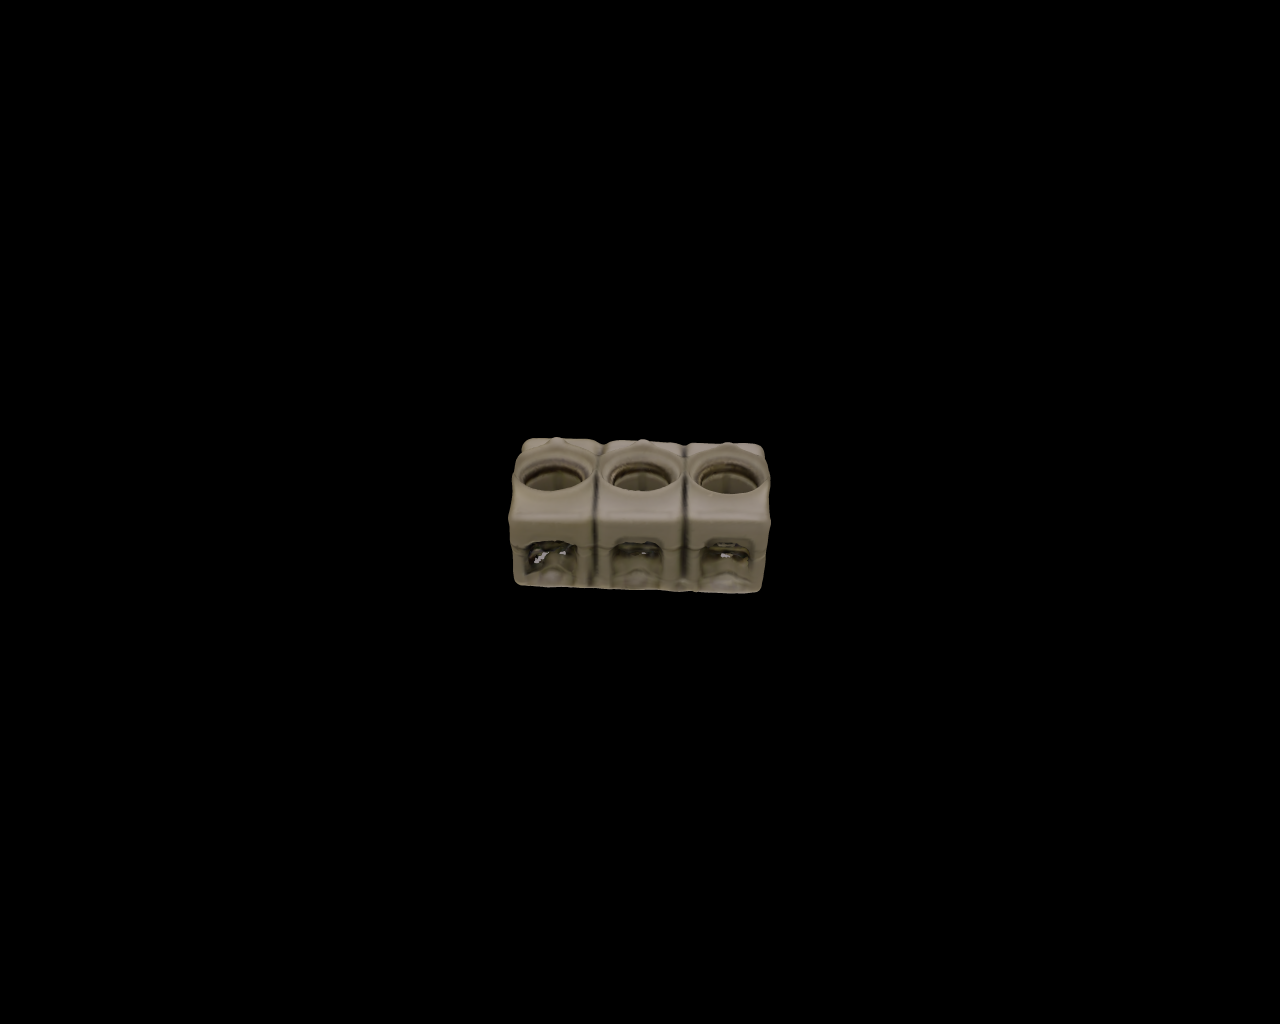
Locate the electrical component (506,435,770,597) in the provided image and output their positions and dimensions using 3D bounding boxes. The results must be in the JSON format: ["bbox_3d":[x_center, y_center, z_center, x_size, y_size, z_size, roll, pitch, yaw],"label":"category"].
[{"bbox_3d":[0.001,-0.003,0.650,0.150,0.061,0.090,2,36,2],"label":"electrical component"}]
